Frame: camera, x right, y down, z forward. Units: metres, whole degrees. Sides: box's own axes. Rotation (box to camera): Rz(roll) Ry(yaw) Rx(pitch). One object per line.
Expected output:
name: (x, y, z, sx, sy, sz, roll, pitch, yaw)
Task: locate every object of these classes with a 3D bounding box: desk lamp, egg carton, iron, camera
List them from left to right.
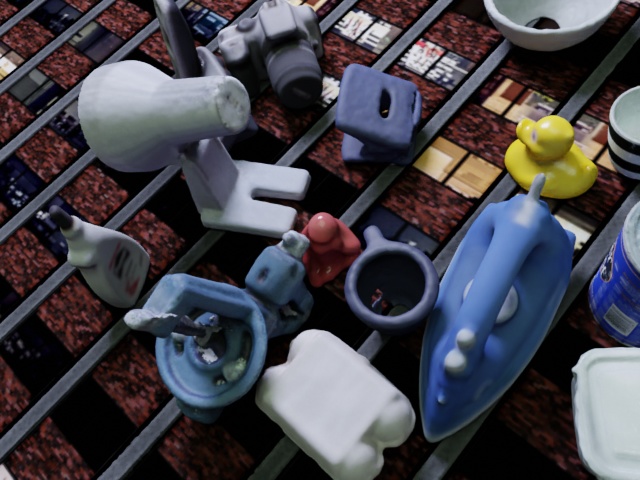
desk lamp: (-0.135, -0.107, 0.653, 0.202, 0.214, 0.118, 9, 64, 16)
camera: (-0.059, -0.247, 0.778, 0.143, 0.101, 0.136, -19, 60, 2)
egg carton: (0.014, 0.160, 0.563, 0.150, 0.069, 0.107, 35, 74, 26)
iron: (0.159, 0.063, 0.543, 0.118, 0.142, 0.258, 23, 69, 22)

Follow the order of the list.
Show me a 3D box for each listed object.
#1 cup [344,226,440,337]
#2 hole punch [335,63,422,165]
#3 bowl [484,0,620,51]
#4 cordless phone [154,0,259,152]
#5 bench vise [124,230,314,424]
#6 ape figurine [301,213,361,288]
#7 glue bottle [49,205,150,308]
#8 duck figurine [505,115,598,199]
cup: (0.072, 0.051, 0.594, 0.091, 0.095, 0.117, -19, 60, 1)
hole punch: (0.074, -0.158, 0.708, 0.101, 0.091, 0.108, 3, 63, 14)
bowl: (0.298, -0.304, 0.749, 0.167, 0.075, 0.167, -5, 61, 9)
cordless phone: (-0.159, -0.207, 0.728, 0.094, 0.185, 0.147, -32, 61, -6)
bench vise: (-0.097, 0.061, 0.552, 0.121, 0.220, 0.207, 13, 66, 18)
ape figurine: (0.006, 0.002, 0.636, 0.077, 0.092, 0.076, 3, 63, 14)
glue bottle: (-0.248, 0.012, 0.636, 0.037, 0.173, 0.078, 1, 63, 13)
duck figurine: (0.262, -0.100, 0.641, 0.104, 0.086, 0.077, 34, 73, 25)
